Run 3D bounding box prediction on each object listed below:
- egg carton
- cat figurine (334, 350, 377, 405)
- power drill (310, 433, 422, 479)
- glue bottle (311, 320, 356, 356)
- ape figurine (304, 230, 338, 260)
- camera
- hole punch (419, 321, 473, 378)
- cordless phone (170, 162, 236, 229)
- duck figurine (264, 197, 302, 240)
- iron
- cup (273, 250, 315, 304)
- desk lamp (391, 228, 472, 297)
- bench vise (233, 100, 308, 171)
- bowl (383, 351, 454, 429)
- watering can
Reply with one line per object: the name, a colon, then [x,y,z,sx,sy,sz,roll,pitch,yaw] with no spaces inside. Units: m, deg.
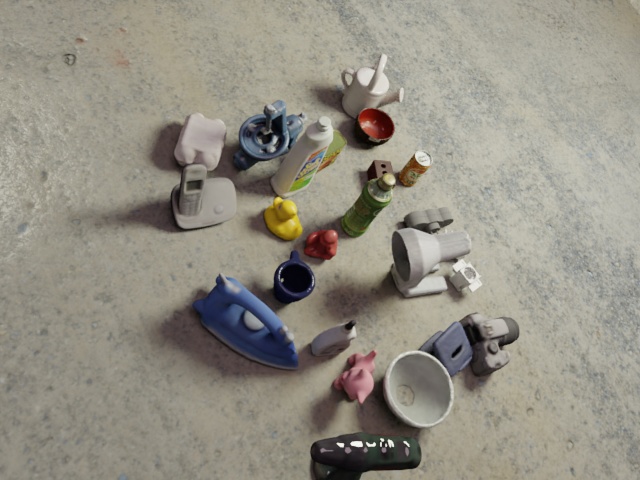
egg carton: [-0.284,-0.234,1.375,0.107,0.069,0.150,15,58,-13]
cat figurine: [0.086,0.287,1.209,0.067,0.117,0.128,36,56,0]
power drill: [0.063,0.411,1.078,0.230,0.208,0.075,5,61,-19]
glue bottle: [0.041,0.202,1.205,0.078,0.173,0.037,0,63,-21]
ape figurine: [0.012,0.005,1.349,0.076,0.092,0.078,-34,79,-32]
camera: [0.423,0.239,1.379,0.137,0.100,0.143,-7,66,-25]
hole punch: [0.303,0.257,1.328,0.109,0.091,0.101,-35,80,-33]
cordless phone: [-0.247,-0.108,1.252,0.148,0.185,0.094,-15,69,-28]
duck figurine: [-0.079,-0.056,1.350,0.104,0.086,0.078,46,57,7]
iron: [-0.128,0.166,1.176,0.258,0.141,0.119,37,56,1]
cup: [-0.067,0.090,1.269,0.092,0.095,0.117,7,61,-18]
desk lamp: [0.245,0.046,1.346,0.204,0.213,0.118,-6,65,-24]
bench vise: [-0.112,-0.281,1.379,0.121,0.219,0.208,34,56,-1]
bowl: [0.204,0.333,1.257,0.168,0.074,0.167,10,60,-17]
watering can: [0.146,-0.428,1.577,0.173,0.194,0.101,6,61,-18]
